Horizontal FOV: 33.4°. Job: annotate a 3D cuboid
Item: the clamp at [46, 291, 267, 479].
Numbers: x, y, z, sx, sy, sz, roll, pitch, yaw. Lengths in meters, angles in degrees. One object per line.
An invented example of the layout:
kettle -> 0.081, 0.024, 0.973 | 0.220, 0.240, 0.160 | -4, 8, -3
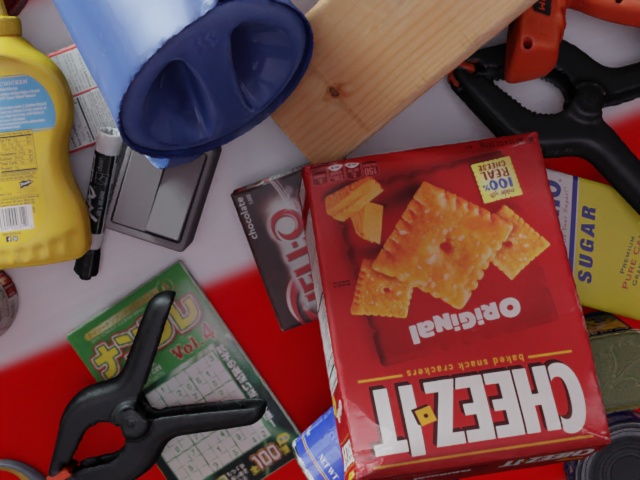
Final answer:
clamp -> -0.127, 0.134, 0.799 | 0.120, 0.039, 0.171 | 43, 100, 0

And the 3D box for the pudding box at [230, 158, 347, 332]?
pudding box -> -0.005, 0.001, 0.795 | 0.090, 0.039, 0.113 | -20, 97, 3

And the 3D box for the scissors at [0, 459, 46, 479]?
scissors -> -0.187, 0.195, 0.829 | 0.202, 0.016, 0.096 | -24, 94, 6

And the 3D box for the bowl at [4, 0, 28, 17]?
bowl -> -0.285, -0.216, 0.762 | 0.162, 0.055, 0.162 | 0, 97, 0

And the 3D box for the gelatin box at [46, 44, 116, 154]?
gelatin box -> -0.190, -0.101, 0.789 | 0.089, 0.030, 0.073 | -20, 98, 3

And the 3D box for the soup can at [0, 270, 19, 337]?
soup can -> -0.264, 0.054, 0.772 | 0.068, 0.102, 0.068 | 0, 98, 0

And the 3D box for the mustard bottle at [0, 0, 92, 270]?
mustard bottle -> -0.219, -0.078, 0.745 | 0.096, 0.058, 0.191 | -6, 99, 0

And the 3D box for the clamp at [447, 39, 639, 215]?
clamp -> 0.198, -0.102, 0.772 | 0.210, 0.036, 0.164 | 24, 72, 7

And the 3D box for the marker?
marker -> -0.164, -0.025, 0.789 | 0.020, 0.020, 0.121 | 15, 114, -2

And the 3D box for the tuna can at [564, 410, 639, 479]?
tuna can -> 0.233, 0.175, 0.819 | 0.086, 0.034, 0.086 | 0, 97, 0

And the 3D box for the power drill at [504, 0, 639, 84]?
power drill -> 0.225, -0.137, 0.738 | 0.187, 0.057, 0.184 | 8, 65, -1

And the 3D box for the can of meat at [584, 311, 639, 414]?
can of meat -> 0.188, 0.090, 0.783 | 0.102, 0.084, 0.057 | -10, 97, 1

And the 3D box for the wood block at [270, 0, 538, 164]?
wood block -> 0.055, -0.147, 0.704 | 0.091, 0.090, 0.206 | 49, 126, -6

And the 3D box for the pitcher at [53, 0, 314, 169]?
pitcher -> -0.122, -0.174, 0.698 | 0.149, 0.144, 0.243 | -38, 66, 10

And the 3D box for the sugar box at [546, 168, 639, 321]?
sugar box -> 0.217, 0.007, 0.792 | 0.176, 0.048, 0.093 | 14, 97, -3

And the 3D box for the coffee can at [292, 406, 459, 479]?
coffee can -> 0.065, 0.139, 0.781 | 0.140, 0.103, 0.103 | -43, 95, 5

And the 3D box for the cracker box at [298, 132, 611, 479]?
cracker box -> 0.082, 0.045, 0.701 | 0.164, 0.072, 0.214 | -8, 70, -5
